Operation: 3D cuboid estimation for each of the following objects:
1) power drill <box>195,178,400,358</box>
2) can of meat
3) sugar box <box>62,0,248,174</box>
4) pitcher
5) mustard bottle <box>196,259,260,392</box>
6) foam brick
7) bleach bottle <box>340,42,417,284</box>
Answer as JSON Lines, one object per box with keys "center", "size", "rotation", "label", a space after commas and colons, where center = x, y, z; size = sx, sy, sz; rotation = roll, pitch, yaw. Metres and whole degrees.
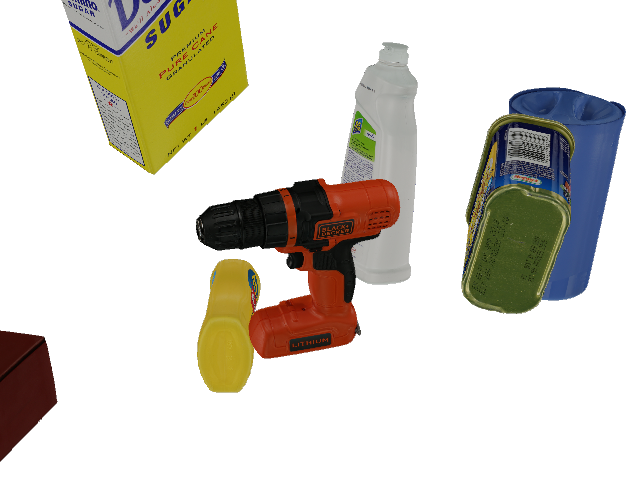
{"center": [-0.024, 0.027, 0.982], "size": [0.184, 0.188, 0.057], "rotation": [-8, 47, -15], "label": "power drill"}
{"center": [0.126, -0.015, 0.682], "size": [0.057, 0.102, 0.084], "rotation": [13, 38, 4], "label": "can of meat"}
{"center": [-0.090, -0.124, 0.599], "size": [0.048, 0.093, 0.176], "rotation": [35, -23, 18], "label": "sugar box"}
{"center": [0.275, -0.051, 1.280], "size": [0.149, 0.243, 0.145], "rotation": [2, 26, 0], "label": "pitcher"}
{"center": [-0.097, 0.075, 1.167], "size": [0.058, 0.096, 0.191], "rotation": [0, 28, 0], "label": "mustard bottle"}
{"center": [-0.213, 0.099, 0.679], "size": [0.053, 0.051, 0.078], "rotation": [6, 29, 22], "label": "foam brick"}
{"center": [0.068, -0.086, 1.158], "size": [0.067, 0.251, 0.103], "rotation": [-5, 24, -31], "label": "bleach bottle"}
